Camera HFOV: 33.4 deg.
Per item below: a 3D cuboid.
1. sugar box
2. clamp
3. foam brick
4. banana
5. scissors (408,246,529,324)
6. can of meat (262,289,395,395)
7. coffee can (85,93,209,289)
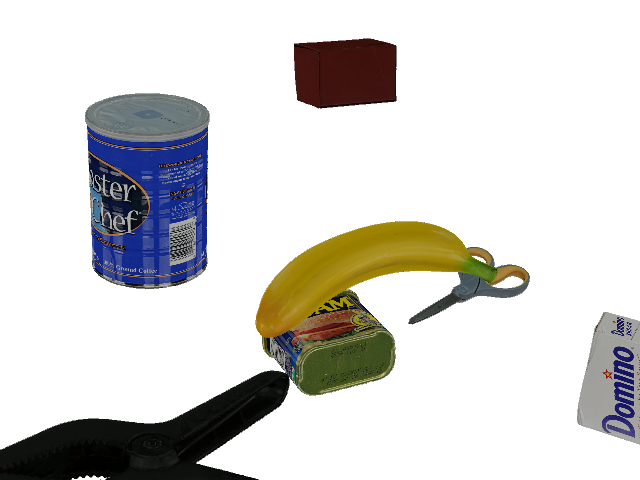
[{"bbox_3d":[0.297,0.127,0.841,0.176,0.093,0.048,14,27,21],"label":"sugar box"},{"bbox_3d":[-0.089,0.121,0.586,0.209,0.036,0.164,-1,21,-12],"label":"clamp"},{"bbox_3d":[0.022,-0.148,0.941,0.078,0.051,0.053,-8,19,-23],"label":"foam brick"},{"bbox_3d":[0.031,0.020,0.751,0.197,0.037,0.070,-13,35,-28],"label":"banana"},{"bbox_3d":[0.155,0.048,1.228,0.201,0.016,0.096,-10,40,-33],"label":"scissors"},{"bbox_3d":[0.008,0.094,0.980,0.102,0.057,0.084,-12,27,-21],"label":"can of meat"},{"bbox_3d":[-0.147,-0.044,0.916,0.103,0.140,0.103,3,26,-2],"label":"coffee can"}]
